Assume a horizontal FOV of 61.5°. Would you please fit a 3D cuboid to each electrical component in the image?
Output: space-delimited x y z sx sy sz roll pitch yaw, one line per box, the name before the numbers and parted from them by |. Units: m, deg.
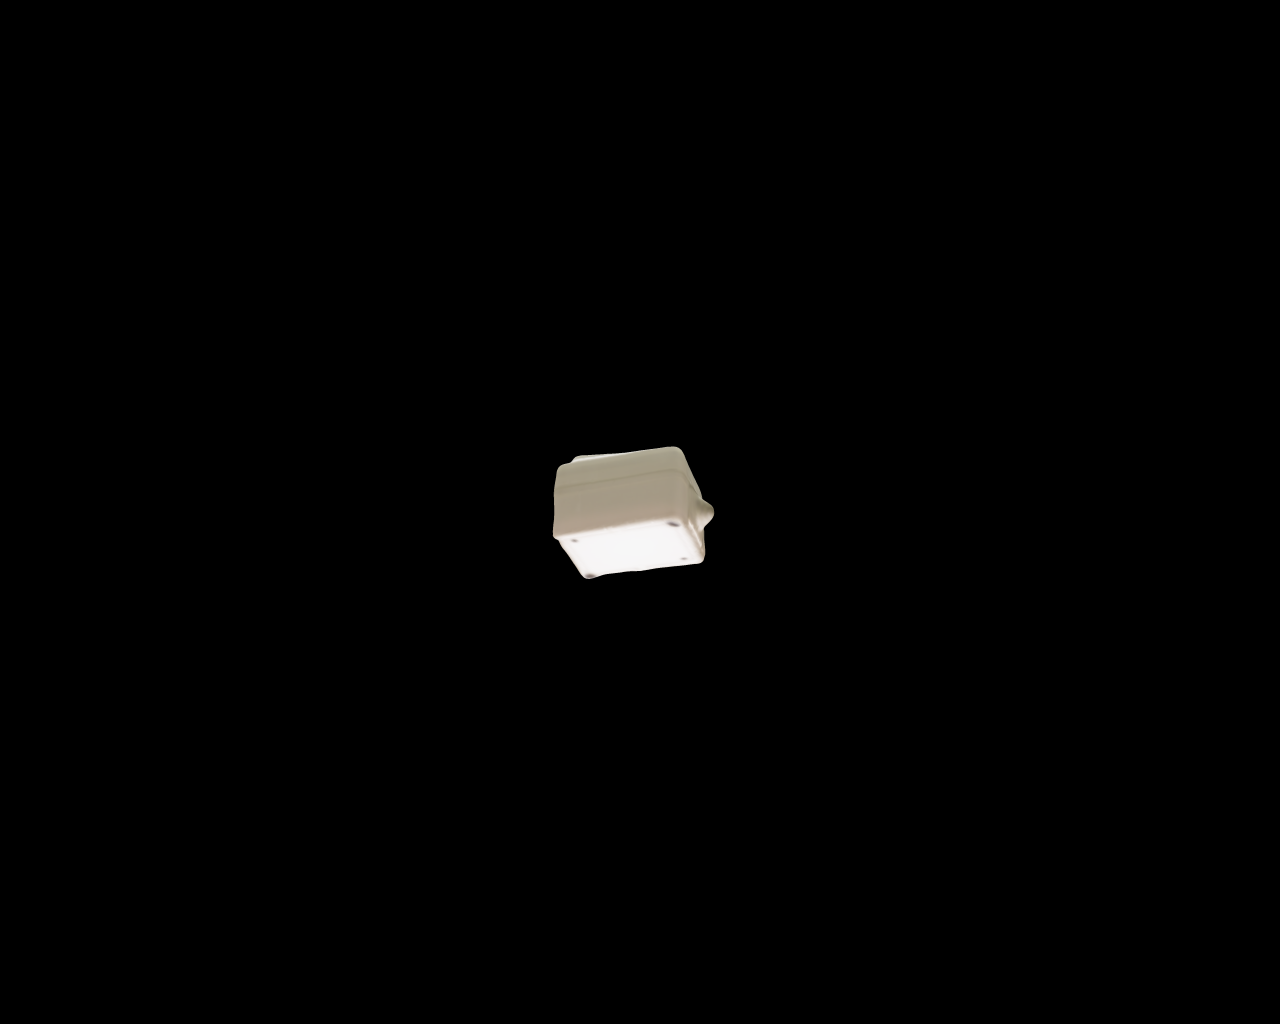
electrical component | 0.001 -0.003 0.650 0.096 0.061 0.061 -8 -32 14
